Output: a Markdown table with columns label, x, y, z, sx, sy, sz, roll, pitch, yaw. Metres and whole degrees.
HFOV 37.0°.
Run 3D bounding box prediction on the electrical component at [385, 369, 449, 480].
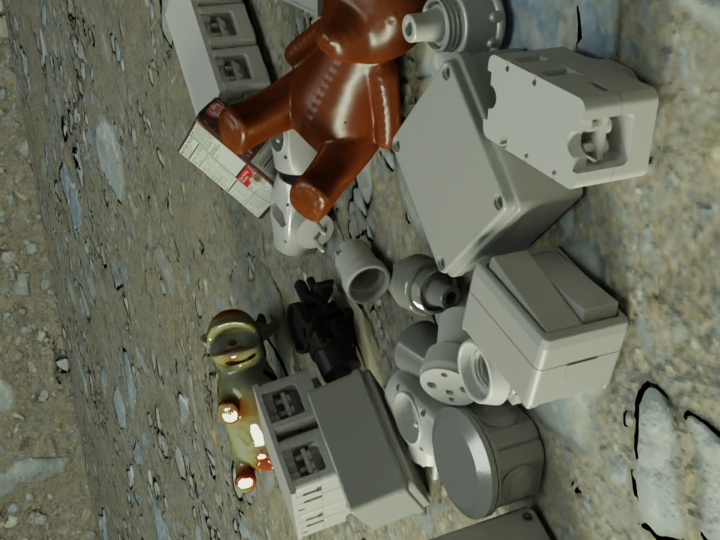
| label | x | y | z | sx | sy | sz | roll | pitch | yaw |
| --- | --- | --- | --- | --- | --- | --- | --- | --- | --- |
| electrical component | 0.055 | 0.125 | 0.837 | 0.077 | 0.044 | 0.079 | 42 | 137 | 54 |

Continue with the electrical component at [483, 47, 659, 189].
| label | x | y | z | sx | sy | sz | roll | pitch | yaw |
| --- | --- | --- | --- | --- | --- | --- | --- | --- | --- |
| electrical component | 0.116 | -0.086 | 0.589 | 0.089 | 0.056 | 0.050 | 44 | 139 | 52 |

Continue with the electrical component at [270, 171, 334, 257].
| label | x | y | z | sx | sy | sz | roll | pitch | yaw |
| --- | --- | --- | --- | --- | --- | --- | --- | --- | --- |
| electrical component | -0.049 | -0.046 | 0.993 | 0.079 | 0.043 | 0.077 | 51 | 144 | 45 |

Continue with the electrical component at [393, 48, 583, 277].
| label | x | y | z | sx | sy | sz | roll | pitch | yaw |
| --- | --- | --- | --- | --- | --- | --- | --- | --- | --- |
| electrical component | 0.077 | -0.067 | 0.685 | 0.108 | 0.056 | 0.108 | 71 | 155 | 17 |

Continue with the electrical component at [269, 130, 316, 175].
| label | x | y | z | sx | sy | sz | roll | pitch | yaw |
| --- | --- | --- | --- | --- | --- | --- | --- | --- | --- |
| electrical component | -0.064 | -0.136 | 0.983 | 0.079 | 0.044 | 0.077 | 43 | 138 | 53 |

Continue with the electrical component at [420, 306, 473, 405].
| label | x | y | z | sx | sy | sz | roll | pitch | yaw |
| --- | --- | --- | --- | --- | --- | --- | --- | --- | --- |
| electrical component | 0.069 | 0.060 | 0.746 | 0.045 | 0.045 | 0.055 | 115 | 180 | -53 |

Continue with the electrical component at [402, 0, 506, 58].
| label | x | y | z | sx | sy | sz | roll | pitch | yaw |
| --- | --- | --- | --- | --- | --- | --- | --- | --- | --- |
| electrical component | 0.058 | -0.156 | 0.681 | 0.048 | 0.062 | 0.048 | 39 | 135 | 55 |

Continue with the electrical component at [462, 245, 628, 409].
| label | x | y | z | sx | sy | sz | roll | pitch | yaw |
| --- | --- | --- | --- | --- | --- | --- | --- | --- | --- |
| electrical component | 0.108 | 0.025 | 0.652 | 0.096 | 0.062 | 0.061 | 54 | 146 | 44 |

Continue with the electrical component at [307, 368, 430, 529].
| label | x | y | z | sx | sy | sz | roll | pitch | yaw |
| --- | --- | --- | --- | --- | --- | --- | --- | --- | --- |
| electrical component | 0.008 | 0.149 | 0.888 | 0.108 | 0.056 | 0.108 | 63 | -175 | -67 |

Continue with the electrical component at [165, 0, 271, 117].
| label | x | y | z | sx | sy | sz | roll | pitch | yaw |
| --- | --- | --- | --- | --- | --- | --- | --- | --- | --- |
| electrical component | -0.143 | -0.226 | 1.097 | 0.089 | 0.062 | 0.150 | -50 | 55 | 61 |

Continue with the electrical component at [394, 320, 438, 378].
| label | x | y | z | sx | sy | sz | roll | pitch | yaw |
| --- | --- | --- | --- | --- | --- | --- | --- | --- | --- |
| electrical component | 0.061 | 0.070 | 0.805 | 0.065 | 0.044 | 0.044 | 35 | 132 | 51 |

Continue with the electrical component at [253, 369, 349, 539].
| label | x | y | z | sx | sy | sz | roll | pitch | yaw |
| --- | --- | --- | --- | --- | --- | --- | --- | --- | --- |
| electrical component | -0.051 | 0.178 | 1.026 | 0.186 | 0.060 | 0.105 | 92 | 157 | -64 |

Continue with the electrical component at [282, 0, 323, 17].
| label | x | y | z | sx | sy | sz | roll | pitch | yaw |
| --- | --- | --- | --- | --- | --- | --- | --- | --- | --- |
| electrical component | -0.045 | -0.255 | 0.863 | 0.121 | 0.063 | 0.078 | 41 | 137 | 54 |

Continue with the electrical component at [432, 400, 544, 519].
| label | x | y | z | sx | sy | sz | roll | pitch | yaw |
| --- | --- | --- | --- | --- | --- | --- | --- | --- | --- |
| electrical component | 0.088 | 0.130 | 0.756 | 0.080 | 0.051 | 0.080 | 40 | 136 | 55 |

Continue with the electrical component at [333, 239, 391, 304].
| label | x | y | z | sx | sy | sz | roll | pitch | yaw |
| --- | --- | --- | --- | --- | --- | --- | --- | --- | --- |
| electrical component | 0.000 | 0.000 | 0.911 | 0.046 | 0.040 | 0.040 | -121 | 30 | -50 |

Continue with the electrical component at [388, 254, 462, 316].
| label | x | y | z | sx | sy | sz | roll | pitch | yaw |
| --- | --- | --- | --- | --- | --- | --- | --- | --- | --- |
| electrical component | 0.052 | 0.014 | 0.795 | 0.062 | 0.043 | 0.043 | 26 | 124 | 60 |

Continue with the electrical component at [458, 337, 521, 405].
| label | x | y | z | sx | sy | sz | roll | pitch | yaw |
| --- | --- | --- | --- | --- | --- | --- | --- | --- | --- |
| electrical component | 0.098 | 0.060 | 0.698 | 0.066 | 0.055 | 0.048 | 52 | 145 | 45 |

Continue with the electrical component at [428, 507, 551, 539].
| label | x | y | z | sx | sy | sz | roll | pitch | yaw |
| --- | --- | --- | --- | --- | --- | --- | --- | --- | --- |
| electrical component | 0.090 | 0.231 | 0.728 | 0.056 | 0.109 | 0.108 | 104 | 146 | -49 |
